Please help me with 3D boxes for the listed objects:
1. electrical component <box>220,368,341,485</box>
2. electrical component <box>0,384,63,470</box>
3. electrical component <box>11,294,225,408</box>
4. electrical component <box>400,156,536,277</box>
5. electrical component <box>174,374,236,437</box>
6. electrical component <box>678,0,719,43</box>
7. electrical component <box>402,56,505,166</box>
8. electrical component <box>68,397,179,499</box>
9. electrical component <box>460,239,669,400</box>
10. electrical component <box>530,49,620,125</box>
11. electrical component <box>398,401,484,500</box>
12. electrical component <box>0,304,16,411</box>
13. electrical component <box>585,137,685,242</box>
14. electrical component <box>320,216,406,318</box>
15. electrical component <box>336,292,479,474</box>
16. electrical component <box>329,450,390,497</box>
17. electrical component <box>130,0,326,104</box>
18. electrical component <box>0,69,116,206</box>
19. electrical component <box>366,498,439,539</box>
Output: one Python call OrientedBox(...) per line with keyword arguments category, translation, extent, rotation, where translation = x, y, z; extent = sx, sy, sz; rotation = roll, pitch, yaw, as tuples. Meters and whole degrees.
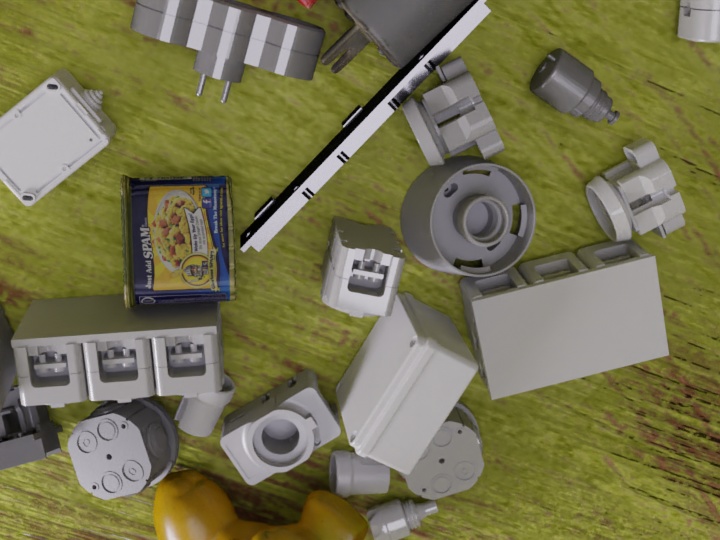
OrientedBox(category="electrical component", translation=(-0.066, 0.131, 0.891), extent=(0.089, 0.055, 0.050), rotation=(-31, 104, 4))
OrientedBox(category="electrical component", translation=(-0.272, 0.123, 0.862), extent=(0.042, 0.081, 0.063), rotation=(-14, 86, -1))
OrientedBox(category="electrical component", translation=(-0.184, 0.062, 0.839), extent=(0.150, 0.089, 0.061), rotation=(-4, 108, -5))
OrientedBox(category="electrical component", translation=(0.088, -0.042, 0.862), extent=(0.099, 0.064, 0.099), rotation=(-3, 100, -16))
OrientedBox(category="electrical component", translation=(-0.129, 0.109, 0.888), extent=(0.040, 0.040, 0.046), rotation=(22, 109, -12))
OrientedBox(category="electrical component", translation=(0.297, -0.207, 0.823), extent=(0.095, 0.053, 0.059), rotation=(-2, 108, -5))
OrientedBox(category="electrical component", translation=(0.068, -0.115, 0.825), extent=(0.057, 0.058, 0.078), rotation=(-26, 87, 6))
OrientedBox(category="electrical component", translation=(-0.193, 0.144, 0.876), extent=(0.080, 0.051, 0.080), rotation=(2, 100, 14))
OrientedBox(category="electrical component", translation=(0.166, 0.037, 0.884), extent=(0.150, 0.061, 0.089), rotation=(-14, 109, -2))
OrientedBox(category="electrical component", translation=(0.169, -0.139, 0.839), extent=(0.078, 0.040, 0.040), rotation=(31, 102, -15))
OrientedBox(category="electrical component", translation=(0.065, 0.151, 0.916), extent=(0.080, 0.051, 0.080), rotation=(-2, 108, -6))
OrientedBox(category="electrical component", translation=(-0.325, 0.081, 0.821), extent=(0.109, 0.108, 0.056), rotation=(-20, 112, 1))
OrientedBox(category="electrical component", translation=(0.218, -0.058, 0.862), extent=(0.057, 0.058, 0.078), rotation=(-27, 109, 0))
OrientedBox(category="electrical component", translation=(0.000, 0.000, 0.839), extent=(0.050, 0.089, 0.055), rotation=(11, 106, -10))
OrientedBox(category="electrical component", translation=(0.035, 0.088, 0.862), extent=(0.056, 0.108, 0.108), rotation=(28, 103, -17))
OrientedBox(category="electrical component", translation=(-0.001, 0.175, 0.923), extent=(0.046, 0.040, 0.040), rotation=(2, 108, -12))
OrientedBox(category="electrical component", translation=(-0.101, -0.161, 0.796), extent=(0.138, 0.052, 0.073), rotation=(14, 106, -11))
OrientedBox(category="electrical component", translation=(-0.227, -0.104, 0.796), extent=(0.096, 0.061, 0.061), rotation=(-37, 108, 6))
OrientedBox(category="electrical component", translation=(0.038, 0.216, 0.943), extent=(0.061, 0.035, 0.035), rotation=(-19, 109, -3))
